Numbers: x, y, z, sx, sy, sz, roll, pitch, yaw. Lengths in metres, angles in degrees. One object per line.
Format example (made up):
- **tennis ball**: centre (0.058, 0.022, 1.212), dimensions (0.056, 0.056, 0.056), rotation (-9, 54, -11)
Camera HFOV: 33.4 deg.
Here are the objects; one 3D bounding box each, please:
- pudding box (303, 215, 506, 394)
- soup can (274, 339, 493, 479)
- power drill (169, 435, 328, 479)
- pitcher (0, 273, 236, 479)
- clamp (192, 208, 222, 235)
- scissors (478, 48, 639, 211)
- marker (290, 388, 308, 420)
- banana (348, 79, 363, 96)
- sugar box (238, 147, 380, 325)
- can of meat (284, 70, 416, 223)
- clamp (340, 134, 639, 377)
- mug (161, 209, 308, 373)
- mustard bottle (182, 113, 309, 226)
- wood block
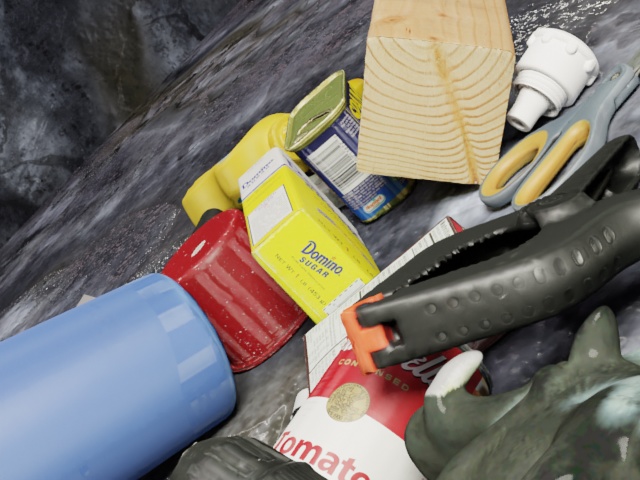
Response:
- **pudding box**: centre (0.044, 0.047, 0.558), dimensions (0.113, 0.039, 0.090), rotation (-39, 17, 11)
- **soup can**: centre (0.021, 0.088, 0.462), dimensions (0.102, 0.068, 0.069), rotation (-53, 19, -25)
- **power drill**: centre (-0.012, 0.158, 0.268), dimensions (0.185, 0.057, 0.187), rotation (25, 72, 34)
- **pitcher**: centre (-0.175, 0.127, 0.658), dimensions (0.242, 0.145, 0.149), rotation (-29, -7, -25)
- **clamp**: centre (-0.115, 0.044, 0.879), dimensions (0.171, 0.039, 0.120), rotation (-86, 19, -76)
- **scissors**: centre (0.160, -0.083, 0.631), dimensions (0.201, 0.016, 0.096), rotation (-52, 19, -25)
- **marker**: centre (-0.013, 0.121, 0.547), dimensions (0.020, 0.020, 0.121), rotation (-35, 19, 27)
- **banana**: centre (0.029, -0.109, 0.964), dimensions (0.069, 0.037, 0.198), rotation (-23, 19, -1)
- **sugar box**: centre (-0.004, 0.001, 0.681), dimensions (0.048, 0.093, 0.176), rotation (-41, 18, 8)
- **can of meat**: centre (0.023, -0.068, 0.793), dimensions (0.057, 0.084, 0.102), rotation (-39, 18, 17)
- **clamp**: centre (0.101, -0.003, 0.447), dimensions (0.210, 0.036, 0.165), rotation (-23, 10, -11)
- **mug**: centre (-0.068, 0.039, 0.756), dimensions (0.117, 0.081, 0.093), rotation (-36, 19, 24)
- **mustard bottle**: centre (-0.051, -0.067, 0.946), dimensions (0.096, 0.058, 0.192), rotation (-28, -2, -29)
- **wood block**: centre (0.079, -0.125, 0.736), dimensions (0.206, 0.090, 0.091), rotation (-79, -6, -62)
